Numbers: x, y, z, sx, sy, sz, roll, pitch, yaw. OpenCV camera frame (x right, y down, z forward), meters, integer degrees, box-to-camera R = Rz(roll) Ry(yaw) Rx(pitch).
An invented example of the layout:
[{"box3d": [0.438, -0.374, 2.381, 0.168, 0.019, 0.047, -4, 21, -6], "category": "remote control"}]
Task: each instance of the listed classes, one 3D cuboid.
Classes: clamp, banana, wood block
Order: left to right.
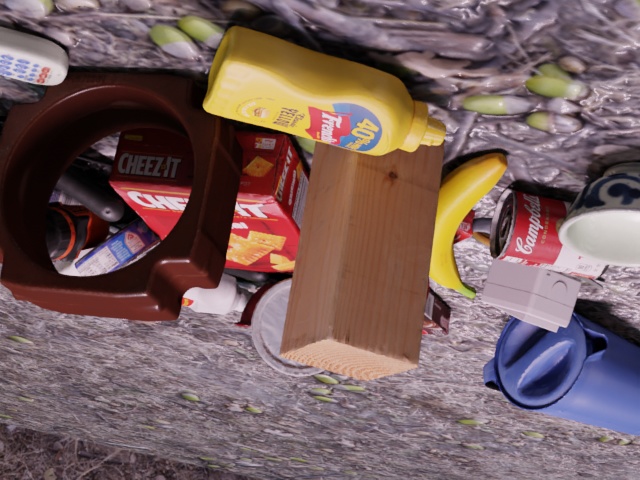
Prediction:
[{"box3d": [-0.259, -0.073, 1.018, 0.171, 0.039, 0.120, 23, -170, -30], "category": "clamp"}, {"box3d": [-0.134, 0.017, 1.223, 0.210, 0.036, 0.164, 13, 179, 2], "category": "clamp"}, {"box3d": [0.038, 0.006, 0.917, 0.090, 0.206, 0.090, 19, 157, -23], "category": "wood block"}, {"box3d": [0.127, -0.015, 1.008, 0.069, 0.037, 0.198, 1, 141, -2], "category": "banana"}]

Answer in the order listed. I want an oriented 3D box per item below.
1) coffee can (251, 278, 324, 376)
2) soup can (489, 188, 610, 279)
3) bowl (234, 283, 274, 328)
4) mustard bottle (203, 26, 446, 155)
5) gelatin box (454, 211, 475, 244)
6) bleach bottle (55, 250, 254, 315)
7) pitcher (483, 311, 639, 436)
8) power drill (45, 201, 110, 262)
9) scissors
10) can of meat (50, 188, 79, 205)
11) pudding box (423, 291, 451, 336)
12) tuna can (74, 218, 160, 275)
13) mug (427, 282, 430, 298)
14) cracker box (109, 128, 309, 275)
[{"box3d": [-0.022, 0.093, 1.170, 0.103, 0.103, 0.140, 10, 176, -1], "category": "coffee can"}, {"box3d": [0.218, -0.005, 1.002, 0.102, 0.068, 0.068, 12, 159, -6], "category": "soup can"}, {"box3d": [-0.025, 0.084, 1.324, 0.162, 0.055, 0.162, 4, 177, 0], "category": "bowl"}, {"box3d": [0.009, -0.109, 0.842, 0.191, 0.058, 0.096, 14, 158, -13], "category": "mustard bottle"}, {"box3d": [0.102, -0.015, 1.082, 0.073, 0.030, 0.089, 19, 158, -22], "category": "gelatin box"}, {"box3d": [-0.195, 0.045, 1.328, 0.250, 0.068, 0.103, 18, 159, -26], "category": "bleach bottle"}, {"box3d": [0.332, 0.172, 1.333, 0.242, 0.145, 0.149, 23, -169, -38], "category": "pitcher"}, {"box3d": [-0.320, -0.033, 1.057, 0.188, 0.057, 0.184, 25, -172, 10], "category": "power drill"}, {"box3d": [0.248, 0.014, 1.107, 0.201, 0.016, 0.096, 20, 161, -23], "category": "scissors"}, {"box3d": [-0.303, -0.025, 1.201, 0.083, 0.057, 0.102, 25, 154, -28], "category": "can of meat"}, {"box3d": [0.103, 0.086, 1.330, 0.090, 0.039, 0.113, -1, 156, 28], "category": "pudding box"}, {"box3d": [-0.207, 0.014, 1.089, 0.034, 0.086, 0.086, 54, 149, -4], "category": "tuna can"}, {"box3d": [0.078, 0.041, 1.165, 0.093, 0.081, 0.117, -11, 151, 43], "category": "mug"}, {"box3d": [-0.090, -0.034, 1.052, 0.164, 0.072, 0.213, 5, 161, 15], "category": "cracker box"}]
